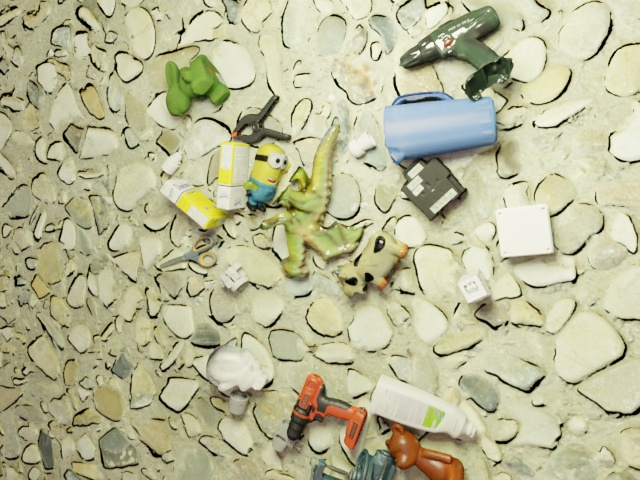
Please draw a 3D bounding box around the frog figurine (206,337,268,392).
[{"bbox_3d":[-0.230,0.362,1.412,0.161,0.121,0.137,39,88,24],"label":"frog figurine"}]

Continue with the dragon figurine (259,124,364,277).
[{"bbox_3d":[0.004,-0.066,1.311,0.242,0.124,0.405,38,109,-5],"label":"dragon figurine"}]
